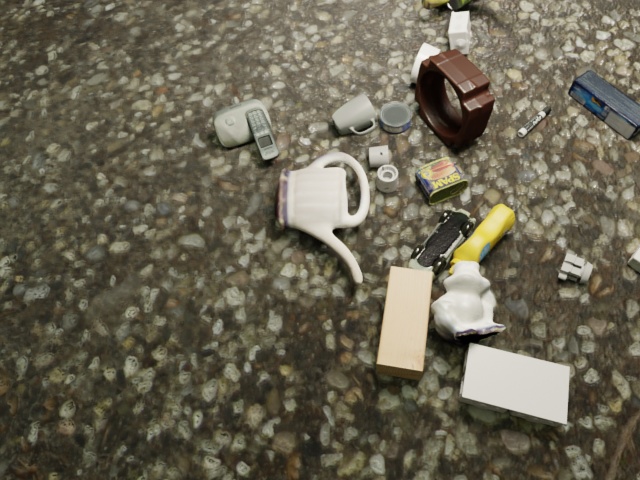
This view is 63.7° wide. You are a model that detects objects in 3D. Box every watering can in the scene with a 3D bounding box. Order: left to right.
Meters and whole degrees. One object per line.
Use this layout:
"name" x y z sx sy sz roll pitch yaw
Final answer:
"watering can" 0.004 -0.060 1.199 0.224 0.355 0.102 -2 -29 6

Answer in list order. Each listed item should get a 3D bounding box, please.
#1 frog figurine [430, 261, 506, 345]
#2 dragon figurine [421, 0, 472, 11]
"frog figurine" 0.291 0.128 1.056 0.137 0.163 0.120 -11 -29 -3
"dragon figurine" 0.443 -0.738 1.488 0.412 0.120 0.247 15 33 27
